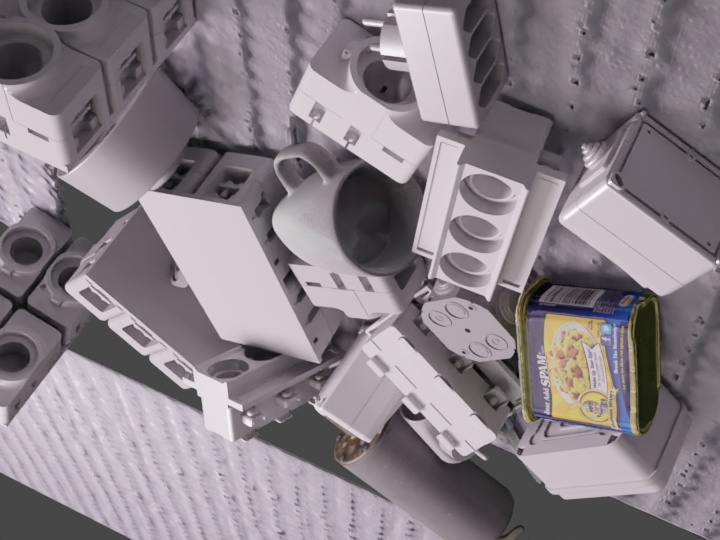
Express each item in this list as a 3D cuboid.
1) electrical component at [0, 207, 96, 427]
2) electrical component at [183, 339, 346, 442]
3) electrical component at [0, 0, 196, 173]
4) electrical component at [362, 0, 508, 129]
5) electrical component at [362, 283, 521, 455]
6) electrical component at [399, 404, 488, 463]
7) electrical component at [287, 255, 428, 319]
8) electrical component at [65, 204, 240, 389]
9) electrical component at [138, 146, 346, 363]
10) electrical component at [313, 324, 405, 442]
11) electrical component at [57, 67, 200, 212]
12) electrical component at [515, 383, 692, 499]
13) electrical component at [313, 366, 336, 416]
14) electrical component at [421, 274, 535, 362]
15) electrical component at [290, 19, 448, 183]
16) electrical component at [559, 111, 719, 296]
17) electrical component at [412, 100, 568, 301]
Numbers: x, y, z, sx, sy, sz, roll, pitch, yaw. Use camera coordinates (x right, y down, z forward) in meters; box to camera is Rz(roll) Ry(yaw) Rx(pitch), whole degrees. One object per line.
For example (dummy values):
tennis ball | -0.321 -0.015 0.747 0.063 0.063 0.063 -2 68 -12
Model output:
electrical component | -0.327 0.040 1.034 0.105 0.186 0.060 32 149 0
electrical component | -0.082 0.097 0.945 0.079 0.121 0.063 18 120 41
electrical component | -0.182 -0.148 0.678 0.089 0.150 0.061 25 149 10
electrical component | 0.036 -0.131 0.614 0.076 0.047 0.083 13 144 28
electrical component | 0.064 0.080 0.843 0.121 0.063 0.079 47 130 -5
electrical component | 0.081 0.139 0.932 0.079 0.044 0.077 33 167 47
electrical component | 0.000 0.000 0.826 0.089 0.050 0.055 5 139 37
electrical component | -0.180 0.027 0.982 0.150 0.089 0.062 44 147 -19
electrical component | -0.090 -0.014 0.875 0.105 0.060 0.186 11 143 30
electrical component | 0.013 0.091 0.909 0.061 0.096 0.062 35 178 -6
electrical component | -0.164 -0.092 0.788 0.060 0.108 0.108 40 148 -25
electrical component | 0.185 0.127 0.819 0.057 0.078 0.113 45 146 -16
electrical component | -0.020 0.109 1.007 0.040 0.040 0.078 30 148 3
electrical component | 0.089 0.026 0.785 0.080 0.051 0.080 22 148 15
electrical component | 0.011 -0.106 0.667 0.089 0.050 0.055 33 149 -3
electrical component | 0.161 -0.039 0.620 0.096 0.061 0.061 35 149 -6
electrical component | 0.082 -0.043 0.678 0.079 0.063 0.121 21 148 8
